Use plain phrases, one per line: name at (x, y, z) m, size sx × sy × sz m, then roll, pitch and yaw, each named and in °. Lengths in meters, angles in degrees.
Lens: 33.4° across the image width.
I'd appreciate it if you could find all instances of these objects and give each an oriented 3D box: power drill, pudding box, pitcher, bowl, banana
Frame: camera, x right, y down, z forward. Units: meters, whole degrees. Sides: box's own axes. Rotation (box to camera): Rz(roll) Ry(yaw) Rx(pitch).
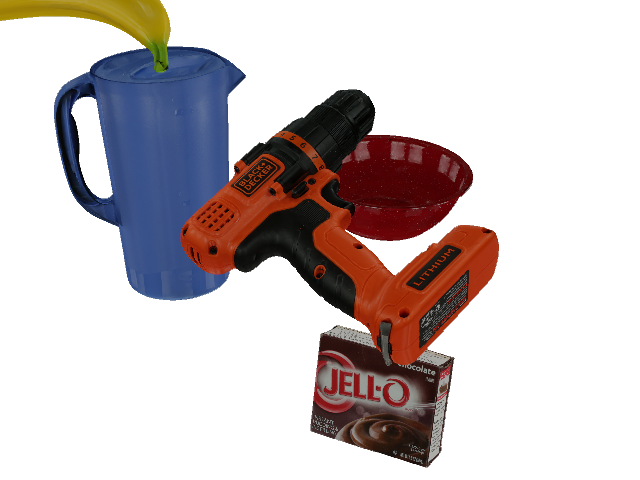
power drill at (0.025, -0.014, 0.731) m, size 0.188 × 0.184 × 0.057 m, roll 32°, pitch -26°, yaw 28°
pudding box at (0.051, 0.129, 0.895) m, size 0.114 × 0.090 × 0.039 m, roll 12°, pitch 17°, yaw 23°
pitcher at (-0.163, -0.066, 1.074) m, size 0.149 × 0.243 × 0.144 m, roll 11°, pitch 27°, yaw 26°
bowl at (0.062, -0.045, 1.021) m, size 0.162 × 0.055 × 0.162 m, roll 2°, pitch 29°, yaw -1°
banana at (-0.192, -0.182, 0.826) m, size 0.198 × 0.069 × 0.037 m, roll 15°, pitch -38°, yaw 19°
